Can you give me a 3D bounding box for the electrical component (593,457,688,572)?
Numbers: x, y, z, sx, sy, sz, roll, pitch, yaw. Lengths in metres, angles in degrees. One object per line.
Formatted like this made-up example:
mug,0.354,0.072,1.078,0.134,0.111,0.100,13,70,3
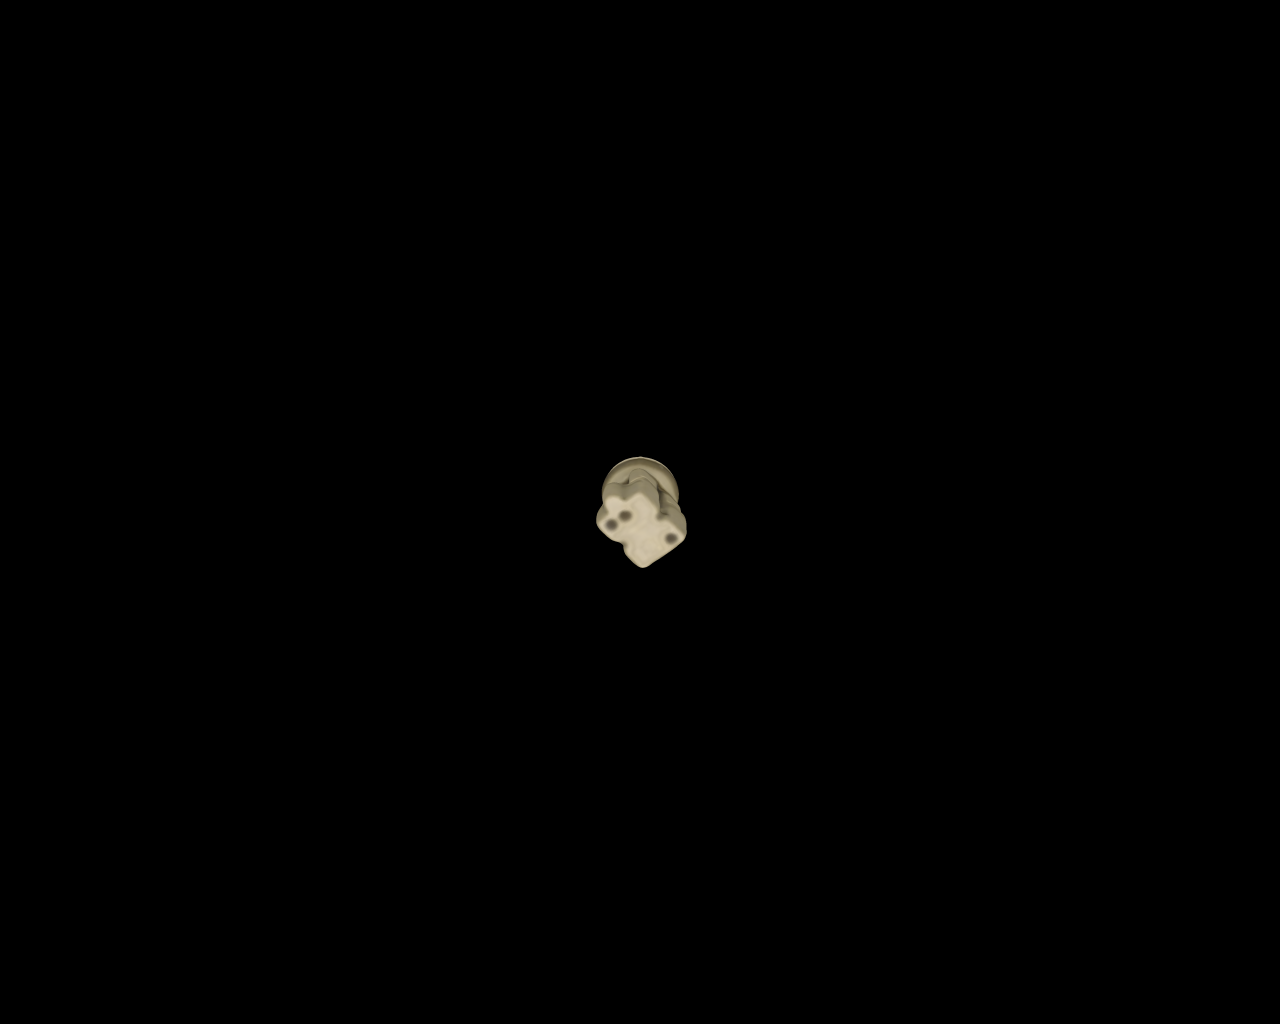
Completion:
electrical component,0.001,-0.003,0.650,0.048,0.066,0.055,-36,24,18
